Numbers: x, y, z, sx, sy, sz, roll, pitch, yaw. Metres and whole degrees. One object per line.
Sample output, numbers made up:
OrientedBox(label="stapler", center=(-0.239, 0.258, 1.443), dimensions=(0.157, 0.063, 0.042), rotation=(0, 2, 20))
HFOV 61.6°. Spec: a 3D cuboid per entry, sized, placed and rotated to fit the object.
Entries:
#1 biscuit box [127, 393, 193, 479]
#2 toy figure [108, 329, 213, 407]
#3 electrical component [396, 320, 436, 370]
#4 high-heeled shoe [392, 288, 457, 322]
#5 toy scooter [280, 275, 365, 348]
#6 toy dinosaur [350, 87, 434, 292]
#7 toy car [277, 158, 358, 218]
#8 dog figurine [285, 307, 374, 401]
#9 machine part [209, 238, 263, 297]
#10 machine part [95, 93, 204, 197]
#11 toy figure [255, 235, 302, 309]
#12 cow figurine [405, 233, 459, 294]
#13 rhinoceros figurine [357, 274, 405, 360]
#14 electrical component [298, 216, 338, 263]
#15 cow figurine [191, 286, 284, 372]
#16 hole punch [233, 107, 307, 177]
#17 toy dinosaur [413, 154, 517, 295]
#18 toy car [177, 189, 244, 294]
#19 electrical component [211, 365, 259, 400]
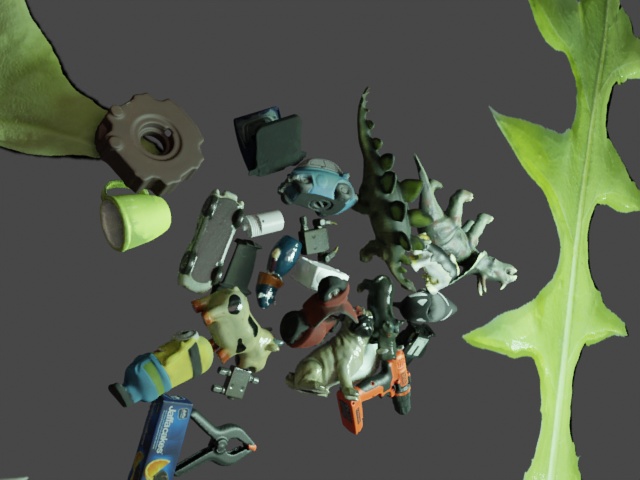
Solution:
OrientedBox(label="biscuit box", center=(-0.288, 0.378, 0.952), dimensions=(0.062, 0.059, 0.202), rotation=(20, 79, -32))
OrientedBox(label="toy figure", center=(-0.275, 0.229, 0.949), dimensions=(0.180, 0.082, 0.089), rotation=(-35, 121, -33))
OrientedBox(label="electrical component", center=(0.217, 0.255, 1.294), dimensions=(0.075, 0.048, 0.119), rotation=(13, 115, -31))
OrientedBox(label="high-heeled shoe", center=(0.279, 0.162, 1.281), dimensions=(0.248, 0.145, 0.086), rotation=(5, 89, -32))
OrientedBox(label="toy scooter", center=(0.014, 0.154, 1.076), dimensions=(0.135, 0.075, 0.184), rotation=(25, 114, -40))
OrientedBox(label="toy dinosaur", center=(0.136, -0.085, 1.151), dimensions=(0.105, 0.199, 0.470), rotation=(-35, 111, -32))
OrientedBox(label="toy car", center=(-0.005, -0.117, 1.121), dimensions=(0.161, 0.109, 0.103), rotation=(15, 61, -23))
OrientedBox(label="dog figurine", center=(0.023, 0.231, 1.139), dimensions=(0.172, 0.121, 0.190), rotation=(9, 67, -5))
OrientedBox(label="machine part", center=(-0.162, 0.064, 1.045), dimensions=(0.084, 0.039, 0.139), rotation=(25, 83, -27))
OrientedBox(label="machine part", center=(-0.285, -0.165, 0.920), dimensions=(0.179, 0.056, 0.179), rotation=(15, 63, -32))
OrientedBox(label="toy figure", center=(-0.089, 0.066, 1.086), dimensions=(0.064, 0.058, 0.154), rotation=(34, 77, -24))
OrientedBox(label="cow figurine", center=(0.257, 0.038, 1.262), dimensions=(0.098, 0.068, 0.167), rotation=(-32, 112, 14))
OrientedBox(label="rhinoceros figurine", center=(0.142, 0.173, 1.209), dimensions=(0.073, 0.112, 0.190), rotation=(3, 81, -39))
OrientedBox(label="electrical component", center=(-0.003, -0.002, 1.149), dimensions=(0.078, 0.045, 0.102), rotation=(-4, 92, -35))
OrientedBox(label="cow figurine", center=(-0.150, 0.173, 1.023), dimensions=(0.127, 0.086, 0.194), rotation=(-28, 122, -19))
OrientedBox(label="hole punch", center=(-0.103, -0.197, 1.066), dimensions=(0.142, 0.092, 0.115), rotation=(-27, 135, -33))
OrientedBox(label="toy dinosaur", center=(0.315, -0.018, 1.328), dimensions=(0.404, 0.131, 0.192), rotation=(36, 71, -22))
OrientedBox(label="toy car", center=(-0.204, 0.002, 1.008), dimensions=(0.073, 0.056, 0.201), rotation=(25, 75, -25))
OrientedBox(label="electrical component", center=(-0.165, 0.281, 1.056), dimensions=(0.094, 0.021, 0.063), rotation=(24, 77, -33))
